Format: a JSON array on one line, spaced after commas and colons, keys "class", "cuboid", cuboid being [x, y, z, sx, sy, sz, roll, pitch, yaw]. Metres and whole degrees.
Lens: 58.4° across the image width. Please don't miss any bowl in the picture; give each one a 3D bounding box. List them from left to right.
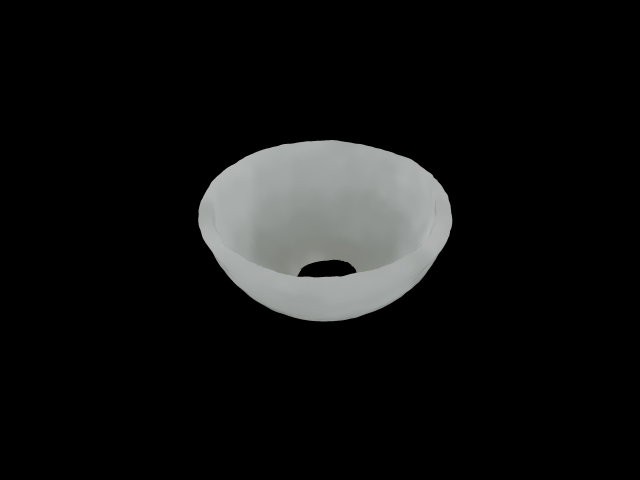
[{"class": "bowl", "cuboid": [0.004, 0.001, 0.400, 0.167, 0.075, 0.167, 0, 39, 0]}]
